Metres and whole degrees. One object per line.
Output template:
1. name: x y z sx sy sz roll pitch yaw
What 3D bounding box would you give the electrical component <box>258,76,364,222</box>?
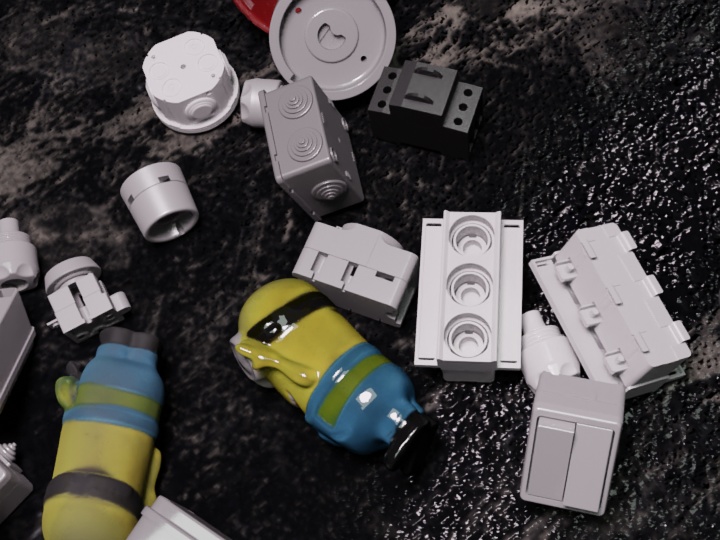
1. electrical component: -0.038 -0.100 0.888 0.048 0.099 0.099 -19 65 13

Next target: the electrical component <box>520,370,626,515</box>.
1. electrical component: 0.150 0.131 0.768 0.062 0.096 0.061 10 26 12

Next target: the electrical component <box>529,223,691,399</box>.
1. electrical component: 0.193 0.030 0.813 0.079 0.063 0.121 -12 63 -26

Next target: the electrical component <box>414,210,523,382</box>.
1. electrical component: 0.086 0.022 0.837 0.079 0.063 0.121 1 67 8

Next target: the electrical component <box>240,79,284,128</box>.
1. electrical component: -0.071 -0.144 0.940 0.062 0.043 0.043 5 68 8

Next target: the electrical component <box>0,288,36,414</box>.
1. electrical component: -0.327 0.068 0.849 0.109 0.056 0.108 -6 32 5

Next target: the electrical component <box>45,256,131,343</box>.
1. electrical component: -0.230 0.023 0.888 0.066 0.048 0.055 -28 74 -5

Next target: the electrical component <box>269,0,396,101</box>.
1. electrical component: -0.027 -0.206 0.933 0.108 0.108 0.060 -20 23 -1

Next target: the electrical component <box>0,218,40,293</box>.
1. electrical component: -0.296 -0.014 0.913 0.043 0.043 0.062 -15 64 1

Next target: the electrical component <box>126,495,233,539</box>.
1. electrical component: -0.110 0.217 0.770 0.113 0.078 0.057 29 76 18

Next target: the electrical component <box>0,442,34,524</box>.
1. electrical component: -0.304 0.167 0.826 0.062 0.061 0.096 38 76 20

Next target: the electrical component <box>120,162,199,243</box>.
1. electrical component: -0.168 -0.056 0.909 0.055 0.055 0.047 -27 70 -5

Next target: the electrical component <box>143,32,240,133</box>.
1. electrical component: -0.151 -0.167 0.956 0.080 0.051 0.080 -3 67 6

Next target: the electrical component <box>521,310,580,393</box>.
1. electrical component: 0.141 0.061 0.824 0.043 0.043 0.062 -19 65 -1

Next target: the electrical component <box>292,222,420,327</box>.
1. electrical component: 0.000 0.000 0.865 0.089 0.050 0.055 19 71 15
